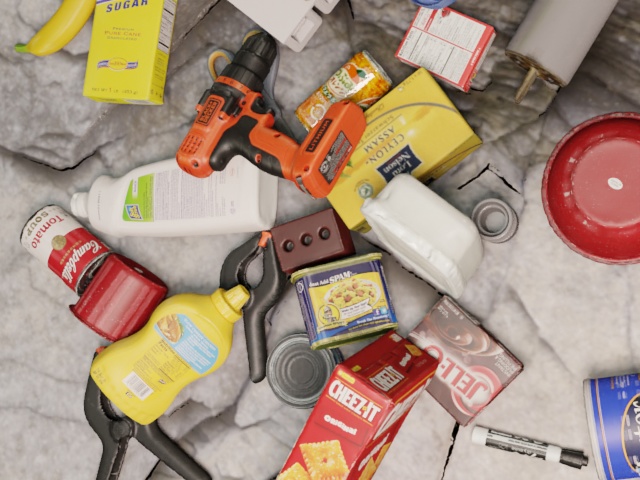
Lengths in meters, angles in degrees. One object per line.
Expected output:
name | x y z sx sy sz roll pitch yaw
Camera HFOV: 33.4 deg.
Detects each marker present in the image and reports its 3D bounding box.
marker | 0.219 0.218 1.117 0.121 0.020 0.020 11 89 18

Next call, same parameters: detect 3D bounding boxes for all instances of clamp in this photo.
clamp | -0.214 0.223 1.248 0.165 0.036 0.210 -14 81 16
clamp | -0.097 0.067 1.222 0.120 0.039 0.171 16 92 14

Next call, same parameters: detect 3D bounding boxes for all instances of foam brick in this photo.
foam brick | -0.008 0.001 1.190 0.078 0.051 0.053 -20 80 16

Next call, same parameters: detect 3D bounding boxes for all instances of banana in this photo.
banana | -0.306 -0.299 1.318 0.070 0.037 0.198 40 98 16

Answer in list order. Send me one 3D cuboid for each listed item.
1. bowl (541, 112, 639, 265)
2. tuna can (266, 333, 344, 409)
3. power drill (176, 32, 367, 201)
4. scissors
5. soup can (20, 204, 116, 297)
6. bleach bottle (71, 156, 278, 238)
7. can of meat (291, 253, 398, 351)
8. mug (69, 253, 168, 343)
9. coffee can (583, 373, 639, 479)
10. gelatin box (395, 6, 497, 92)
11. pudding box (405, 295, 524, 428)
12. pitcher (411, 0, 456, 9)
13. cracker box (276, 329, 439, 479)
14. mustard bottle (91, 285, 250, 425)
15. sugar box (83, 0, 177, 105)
bowl | 0.305 -0.056 1.092 0.162 0.055 0.162 -2 85 18
tuna can | -0.016 0.146 1.191 0.086 0.033 0.086 -1 85 18
power drill | -0.046 -0.132 1.151 0.188 0.057 0.184 20 76 33
scissors | -0.047 -0.166 1.235 0.202 0.016 0.096 42 99 16
soup can | -0.300 0.012 1.276 0.102 0.068 0.068 38 97 17
bleach bottle | -0.176 -0.055 1.245 0.251 0.068 0.102 -2 81 21
can of meat | 0.028 0.068 1.155 0.102 0.057 0.084 -13 76 -7
mug | -0.220 0.075 1.241 0.117 0.093 0.081 34 91 -13
coffee can | 0.335 0.177 1.038 0.140 0.102 0.103 -10 83 17
gelatin box | 0.138 -0.215 1.172 0.089 0.030 0.073 28 95 18
pudding box | 0.146 0.128 1.136 0.113 0.039 0.090 45 101 17
pitcher | 0.106 -0.375 1.148 0.149 0.145 0.243 -38 68 -23
cracker box | 0.027 0.211 1.083 0.072 0.164 0.214 32 108 15
mustard bottle | -0.155 0.115 1.185 0.192 0.058 0.096 -39 105 10
sugar box | -0.226 -0.253 1.284 0.093 0.048 0.176 6 89 18
